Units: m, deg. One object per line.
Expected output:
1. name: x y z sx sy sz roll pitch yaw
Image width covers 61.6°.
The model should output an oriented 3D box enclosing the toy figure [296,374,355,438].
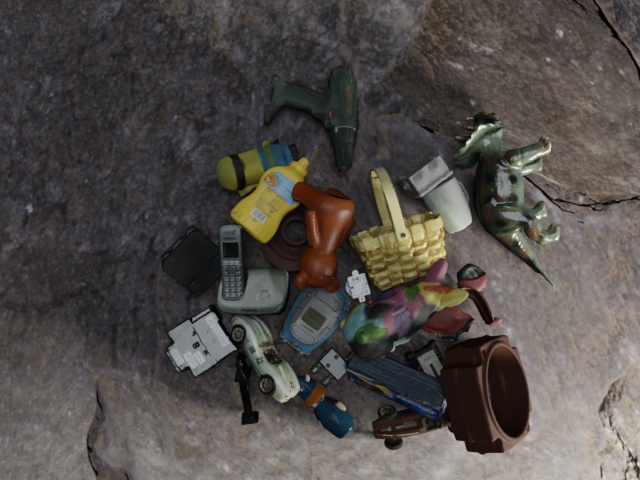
1. toy figure: 0.002 0.334 1.096 0.064 0.057 0.154 -43 80 -12

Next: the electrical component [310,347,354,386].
1. electrical component: 0.029 0.257 1.124 0.094 0.021 0.063 -43 84 -6

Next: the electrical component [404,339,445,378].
1. electrical component: 0.233 0.274 1.114 0.075 0.047 0.119 -24 82 -3

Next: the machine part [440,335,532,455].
1. machine part: 0.327 0.292 1.038 0.201 0.087 0.201 -3 80 -47

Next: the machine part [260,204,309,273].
1. machine part: -0.050 -0.018 1.144 0.179 0.056 0.179 0 81 -1

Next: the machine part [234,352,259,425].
1. machine part: -0.151 0.301 1.090 0.039 0.084 0.138 -9 92 -10

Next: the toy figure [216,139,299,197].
1. toy figure: -0.132 -0.161 1.143 0.180 0.089 0.082 -18 64 0

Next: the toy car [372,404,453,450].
1. toy car: 0.207 0.365 1.086 0.202 0.053 0.089 -13 109 -5

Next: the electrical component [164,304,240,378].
1. electrical component: -0.249 0.213 1.107 0.134 0.058 0.115 -31 82 -5

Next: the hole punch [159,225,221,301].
1. hole punch: -0.263 0.041 1.126 0.142 0.092 0.115 -48 116 -9

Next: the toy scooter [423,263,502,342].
1. toy scooter: 0.299 0.148 1.118 0.184 0.075 0.135 -39 82 -10

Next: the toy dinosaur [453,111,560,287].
1. toy dinosaur: 0.389 -0.093 1.138 0.192 0.131 0.404 -6 87 10

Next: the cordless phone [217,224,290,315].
1. cordless phone: -0.135 0.056 1.081 0.147 0.089 0.184 -1 99 14

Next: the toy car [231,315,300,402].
1. toy car: -0.112 0.231 1.081 0.056 0.073 0.202 -39 71 18

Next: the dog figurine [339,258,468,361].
1. dog figurine: 0.166 0.128 1.019 0.219 0.191 0.108 -40 72 28

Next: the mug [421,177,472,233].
1. mug: 0.282 -0.074 1.154 0.109 0.081 0.107 -29 93 -40

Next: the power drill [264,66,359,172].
1. power drill: -0.016 -0.273 1.168 0.207 0.086 0.232 9 81 4

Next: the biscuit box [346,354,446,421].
1. biscuit box: 0.155 0.283 1.066 0.203 0.059 0.063 20 58 22

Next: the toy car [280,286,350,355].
1. toy car: -0.012 0.154 1.098 0.109 0.103 0.161 38 81 5

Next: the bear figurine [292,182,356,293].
1. bear figurine: -0.001 -0.002 1.069 0.120 0.132 0.195 4 110 -33
